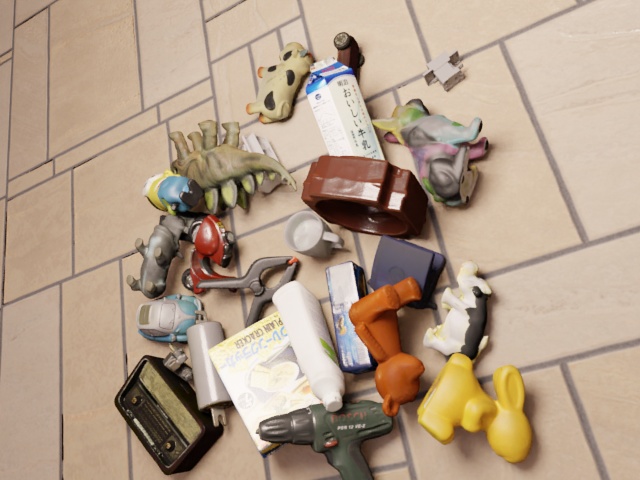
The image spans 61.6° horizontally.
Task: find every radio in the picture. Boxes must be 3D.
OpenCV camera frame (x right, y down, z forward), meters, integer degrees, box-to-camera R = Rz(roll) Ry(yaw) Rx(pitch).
[{"bbox_3d":[-0.317,0.357,1.106,0.230,0.073,0.131,39,92,31],"label":"radio"}]

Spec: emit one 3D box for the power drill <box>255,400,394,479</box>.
[{"bbox_3d":[0.023,0.373,0.889,0.232,0.086,0.207,-10,72,-19],"label":"power drill"}]

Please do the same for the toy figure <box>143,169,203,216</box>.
[{"bbox_3d":[-0.320,-0.097,1.167,0.180,0.089,0.082,11,35,43],"label":"toy figure"}]

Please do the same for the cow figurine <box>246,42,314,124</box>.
[{"bbox_3d":[-0.080,-0.363,1.225,0.127,0.085,0.195,8,75,34],"label":"cow figurine"}]

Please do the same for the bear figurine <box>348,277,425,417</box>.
[{"bbox_3d":[0.128,0.179,0.895,0.132,0.120,0.196,-35,72,35],"label":"bear figurine"}]

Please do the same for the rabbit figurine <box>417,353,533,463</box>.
[{"bbox_3d":[0.260,0.270,0.851,0.173,0.121,0.162,34,81,17],"label":"rabbit figurine"}]

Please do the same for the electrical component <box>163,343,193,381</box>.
[{"bbox_3d":[-0.294,0.253,1.121,0.078,0.102,0.045,38,76,-8],"label":"electrical component"}]

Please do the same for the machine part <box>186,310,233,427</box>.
[{"bbox_3d":[-0.221,0.255,1.090,0.079,0.079,0.243,-26,62,16],"label":"machine part"}]

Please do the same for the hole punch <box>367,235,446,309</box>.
[{"bbox_3d":[0.153,0.057,0.972,0.142,0.092,0.115,21,87,26],"label":"hole punch"}]

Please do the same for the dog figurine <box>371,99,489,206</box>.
[{"bbox_3d":[0.195,-0.172,1.018,0.219,0.108,0.191,18,85,34],"label":"dog figurine"}]

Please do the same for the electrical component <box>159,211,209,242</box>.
[{"bbox_3d":[-0.313,-0.032,1.242,0.119,0.047,0.074,4,85,28],"label":"electrical component"}]

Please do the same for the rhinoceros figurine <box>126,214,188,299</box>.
[{"bbox_3d":[-0.343,0.035,1.166,0.073,0.112,0.190,12,81,24],"label":"rhinoceros figurine"}]

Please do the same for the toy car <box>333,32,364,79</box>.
[{"bbox_3d":[0.053,-0.343,1.151,0.053,0.089,0.202,0,75,25],"label":"toy car"}]

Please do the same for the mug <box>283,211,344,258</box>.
[{"bbox_3d":[-0.002,-0.003,1.054,0.110,0.107,0.081,3,76,23],"label":"mug"}]

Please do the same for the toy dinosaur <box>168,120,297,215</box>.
[{"bbox_3d":[-0.213,-0.158,1.168,0.472,0.105,0.198,1,102,49],"label":"toy dinosaur"}]

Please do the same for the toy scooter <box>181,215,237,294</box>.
[{"bbox_3d":[-0.224,0.044,1.152,0.135,0.075,0.183,22,107,24],"label":"toy scooter"}]

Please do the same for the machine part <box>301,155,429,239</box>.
[{"bbox_3d":[0.085,-0.077,0.981,0.202,0.200,0.087,11,76,29],"label":"machine part"}]

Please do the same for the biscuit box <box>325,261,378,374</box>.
[{"bbox_3d":[0.062,0.145,1.000,0.059,0.062,0.202,-17,67,20],"label":"biscuit box"}]

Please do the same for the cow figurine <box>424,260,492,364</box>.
[{"bbox_3d":[0.251,0.122,0.912,0.098,0.068,0.167,24,88,25],"label":"cow figurine"}]

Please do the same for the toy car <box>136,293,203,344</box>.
[{"bbox_3d":[-0.342,0.166,1.167,0.162,0.102,0.109,-3,71,23],"label":"toy car"}]
